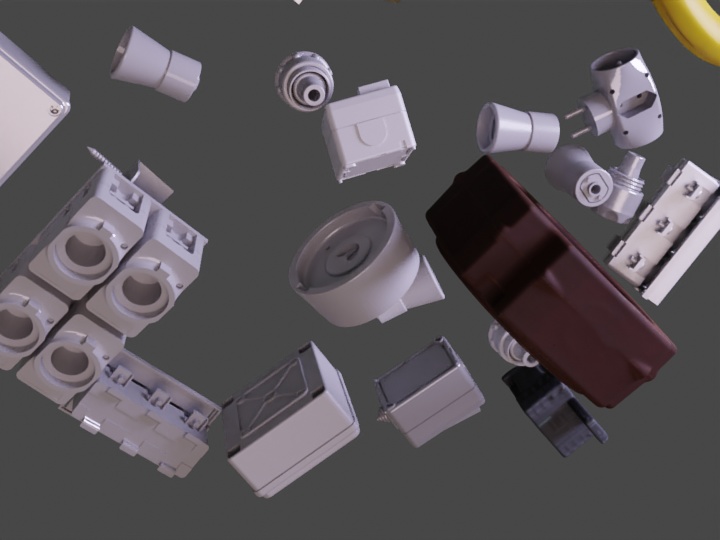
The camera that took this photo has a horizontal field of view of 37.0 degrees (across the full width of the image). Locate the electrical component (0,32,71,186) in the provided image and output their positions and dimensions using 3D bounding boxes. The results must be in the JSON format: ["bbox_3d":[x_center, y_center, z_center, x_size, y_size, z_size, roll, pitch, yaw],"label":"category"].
[{"bbox_3d":[-0.299,-0.128,0.828,0.109,0.056,0.109,-45,114,8],"label":"electrical component"}]

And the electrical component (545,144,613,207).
[{"bbox_3d":[0.195,-0.081,0.949,0.044,0.065,0.044,-4,113,-10],"label":"electrical component"}]

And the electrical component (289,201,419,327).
[{"bbox_3d":[0.000,0.000,0.921,0.108,0.108,0.060,-36,121,4],"label":"electrical component"}]

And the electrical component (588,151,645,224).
[{"bbox_3d":[0.237,-0.076,0.973,0.043,0.043,0.062,17,107,-18],"label":"electrical component"}]

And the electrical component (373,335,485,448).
[{"bbox_3d":[0.061,0.120,1.007,0.096,0.061,0.061,-34,115,3],"label":"electrical component"}]

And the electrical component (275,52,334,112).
[{"bbox_3d":[-0.042,-0.148,0.871,0.048,0.062,0.048,-5,113,-11],"label":"electrical component"}]

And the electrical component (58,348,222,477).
[{"bbox_3d":[-0.194,0.129,0.955,0.121,0.063,0.078,36,102,-23],"label":"electrical component"}]

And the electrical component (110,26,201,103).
[{"bbox_3d":[-0.160,-0.160,0.853,0.065,0.044,0.044,21,107,-24],"label":"electrical component"}]

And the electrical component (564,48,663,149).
[{"bbox_3d":[0.217,-0.142,0.940,0.079,0.043,0.077,-26,115,0],"label":"electrical component"}]

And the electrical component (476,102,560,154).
[{"bbox_3d":[0.140,-0.121,0.935,0.065,0.044,0.044,2,112,-18],"label":"electrical component"}]

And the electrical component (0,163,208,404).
[{"bbox_3d":[-0.227,0.018,0.879,0.105,0.060,0.186,38,114,-23],"label":"electrical component"}]

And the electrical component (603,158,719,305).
[{"bbox_3d":[0.283,-0.038,0.986,0.063,0.078,0.121,36,102,-1],"label":"electrical component"}]

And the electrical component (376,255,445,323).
[{"bbox_3d":[0.038,0.020,0.972,0.065,0.044,0.044,-27,116,5],"label":"electrical component"}]

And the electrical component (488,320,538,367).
[{"bbox_3d":[0.150,0.069,1.005,0.048,0.062,0.048,-4,113,-10],"label":"electrical component"}]

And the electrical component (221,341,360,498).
[{"bbox_3d":[-0.064,0.131,0.960,0.109,0.108,0.056,-36,113,4],"label":"electrical component"}]

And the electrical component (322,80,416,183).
[{"bbox_3d":[0.004,-0.113,0.887,0.062,0.096,0.061,-16,87,-5],"label":"electrical component"}]
